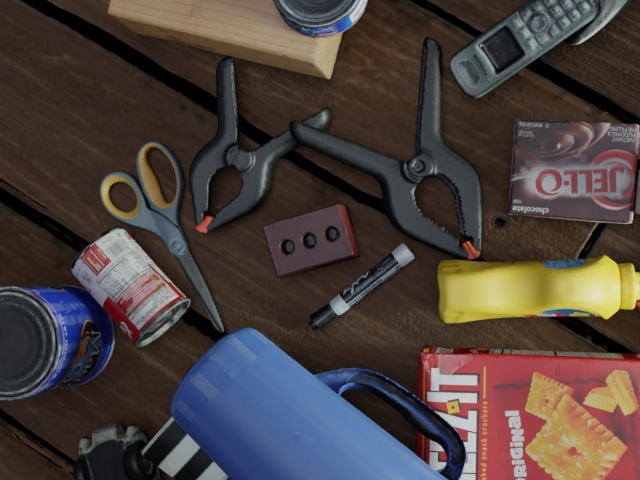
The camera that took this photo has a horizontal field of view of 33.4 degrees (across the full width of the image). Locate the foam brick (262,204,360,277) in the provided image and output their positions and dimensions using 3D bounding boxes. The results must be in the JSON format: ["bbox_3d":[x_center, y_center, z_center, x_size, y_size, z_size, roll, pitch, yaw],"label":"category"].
[{"bbox_3d":[-0.007,0.001,1.017,0.078,0.051,0.053,-17,85,8],"label":"foam brick"}]

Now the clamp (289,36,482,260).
[{"bbox_3d":[0.096,-0.077,1.007,0.164,0.036,0.210,-39,88,-2],"label":"clamp"}]

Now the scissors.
[{"bbox_3d":[-0.161,0.003,1.062,0.096,0.016,0.202,-13,86,10],"label":"scissors"}]

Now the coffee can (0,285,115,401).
[{"bbox_3d":[-0.267,0.094,1.013,0.103,0.140,0.103,0,88,10],"label":"coffee can"}]

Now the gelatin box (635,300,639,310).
[{"bbox_3d":[0.343,0.052,0.967,0.073,0.030,0.089,45,96,10],"label":"gelatin box"}]

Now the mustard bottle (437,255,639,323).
[{"bbox_3d":[0.203,0.043,0.957,0.192,0.096,0.058,-2,86,9],"label":"mustard bottle"}]

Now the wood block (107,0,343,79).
[{"bbox_3d":[-0.084,-0.226,1.019,0.206,0.090,0.090,15,90,9],"label":"wood block"}]

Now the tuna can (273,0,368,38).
[{"bbox_3d":[-0.001,-0.224,0.941,0.086,0.033,0.086,-1,86,9],"label":"tuna can"}]

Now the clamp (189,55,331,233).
[{"bbox_3d":[-0.066,-0.081,1.038,0.120,0.039,0.171,20,96,6],"label":"clamp"}]

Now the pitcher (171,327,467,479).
[{"bbox_3d":[-0.002,0.181,0.922,0.243,0.149,0.145,40,113,17],"label":"pitcher"}]

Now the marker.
[{"bbox_3d":[0.039,0.047,1.024,0.121,0.020,0.020,-39,82,7],"label":"marker"}]

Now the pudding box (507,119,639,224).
[{"bbox_3d":[0.233,-0.063,0.981,0.114,0.039,0.090,4,89,17],"label":"pudding box"}]

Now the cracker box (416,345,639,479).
[{"bbox_3d":[0.195,0.183,0.966,0.214,0.072,0.164,1,88,11],"label":"cracker box"}]

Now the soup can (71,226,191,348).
[{"bbox_3d":[-0.185,0.045,1.038,0.068,0.068,0.102,-44,81,5],"label":"soup can"}]
